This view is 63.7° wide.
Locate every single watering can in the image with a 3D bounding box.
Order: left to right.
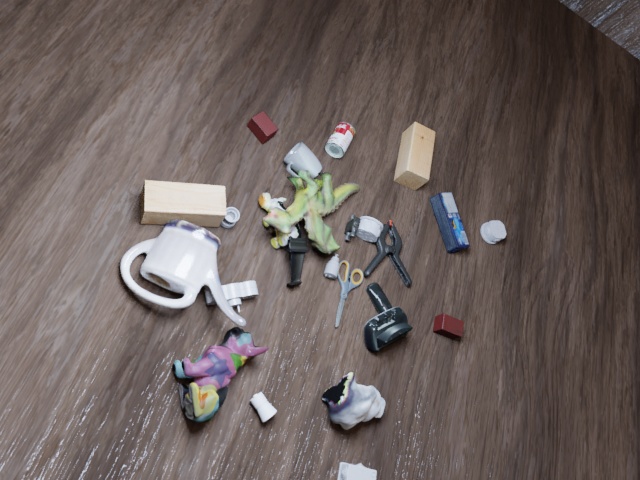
[{"bbox_3d":[-0.315,0.076,1.287,0.348,0.102,0.229,20,62,2],"label":"watering can"}]

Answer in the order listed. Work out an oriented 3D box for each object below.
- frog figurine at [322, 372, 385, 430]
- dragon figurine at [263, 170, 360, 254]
[{"bbox_3d":[0.102,0.440,1.351,0.158,0.124,0.137,39,91,-17],"label":"frog figurine"},{"bbox_3d":[0.005,-0.076,1.508,0.410,0.121,0.245,3,76,-44],"label":"dragon figurine"}]
